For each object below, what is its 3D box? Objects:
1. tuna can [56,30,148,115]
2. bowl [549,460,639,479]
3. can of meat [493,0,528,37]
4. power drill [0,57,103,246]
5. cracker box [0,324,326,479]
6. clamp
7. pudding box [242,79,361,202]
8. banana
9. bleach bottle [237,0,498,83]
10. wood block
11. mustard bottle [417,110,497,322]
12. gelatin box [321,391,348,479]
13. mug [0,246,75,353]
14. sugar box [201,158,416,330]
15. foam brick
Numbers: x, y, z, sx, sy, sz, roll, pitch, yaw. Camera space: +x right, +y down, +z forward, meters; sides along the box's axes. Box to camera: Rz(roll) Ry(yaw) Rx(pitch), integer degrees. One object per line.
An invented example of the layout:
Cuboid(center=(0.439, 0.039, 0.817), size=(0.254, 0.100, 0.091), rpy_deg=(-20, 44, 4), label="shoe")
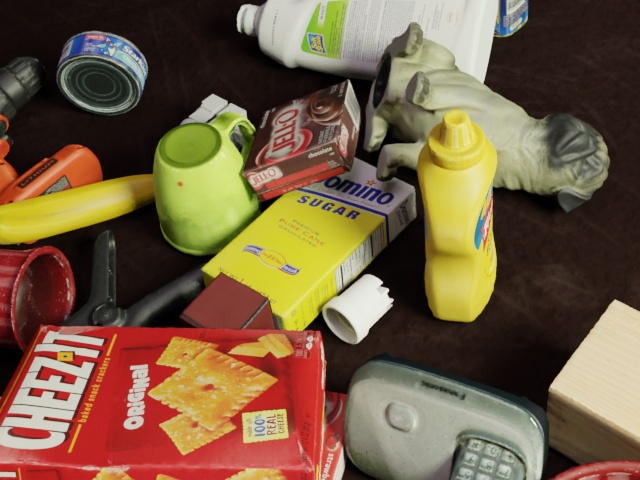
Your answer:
Cuboid(center=(-0.214, -0.162, 1.047), size=(0.086, 0.086, 0.033), rpy_deg=(-1, 53, 9), label="tuna can")
Cuboid(center=(0.193, 0.225, 0.676), size=(0.162, 0.055, 0.162), rpy_deg=(-6, 61, 10), label="bowl")
Cuboid(center=(0.159, -0.258, 1.059), size=(0.102, 0.084, 0.057), rpy_deg=(33, 64, 30), label="can of meat")
Cuboid(center=(-0.296, -0.089, 1.024), size=(0.188, 0.057, 0.184), rpy_deg=(31, 66, 32), label="power drill")
Cuboid(center=(-0.105, 0.124, 0.722), size=(0.213, 0.072, 0.164), rpy_deg=(1, 27, 2), label="cracker box")
Cuboid(center=(-0.161, 0.069, 0.887), size=(0.120, 0.039, 0.171), rpy_deg=(6, 57, 22), label="clamp")
Cuboid(center=(-0.013, -0.088, 0.937), size=(0.090, 0.039, 0.113), rpy_deg=(-17, 29, 20), label="pudding box")
Cuboid(center=(-0.222, -0.025, 0.940), size=(0.070, 0.037, 0.197), rpy_deg=(-4, 11, 44), label="banana")
Cuboid(center=(0.039, -0.209, 1.038), size=(0.251, 0.068, 0.102), rpy_deg=(12, 94, 20), label="bleach bottle")
Cuboid(center=(0.266, 0.141, 0.723), size=(0.206, 0.090, 0.090), rpy_deg=(29, 62, 28), label="wood block")
Cuboid(center=(0.106, -0.026, 0.816), size=(0.058, 0.191, 0.096), rpy_deg=(7, 53, 14), label="mustard bottle")
Cuboid(center=(-0.016, 0.153, 0.799), size=(0.073, 0.030, 0.089), rpy_deg=(8, 54, 16), label="gelatin box")
Cuboid(center=(-0.260, 0.042, 0.898), size=(0.082, 0.093, 0.117), rpy_deg=(4, 37, 18), label="mug")
Cuboid(center=(-0.006, 0.001, 0.901), size=(0.093, 0.048, 0.176), rpy_deg=(28, 59, 28), label="sugar box")
Cuboid(center=(-0.068, 0.076, 0.840), size=(0.053, 0.078, 0.051), rpy_deg=(27, 58, 26), label="foam brick")
